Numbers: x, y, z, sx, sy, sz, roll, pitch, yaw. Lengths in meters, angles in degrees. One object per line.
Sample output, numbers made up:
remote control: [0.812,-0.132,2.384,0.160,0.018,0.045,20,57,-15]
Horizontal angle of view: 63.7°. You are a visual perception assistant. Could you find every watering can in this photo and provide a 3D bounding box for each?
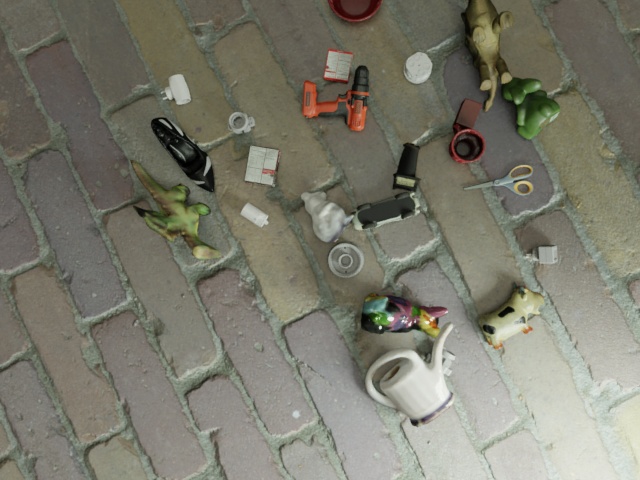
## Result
watering can: [0.282,0.379,1.414,0.224,0.106,0.342,48,119,-2]

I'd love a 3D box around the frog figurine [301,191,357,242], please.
frog figurine: [0.004,-0.073,1.458,0.159,0.136,0.124,34,76,2]

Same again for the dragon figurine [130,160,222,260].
dragon figurine: [-0.430,-0.083,1.438,0.410,0.244,0.121,40,98,1]
